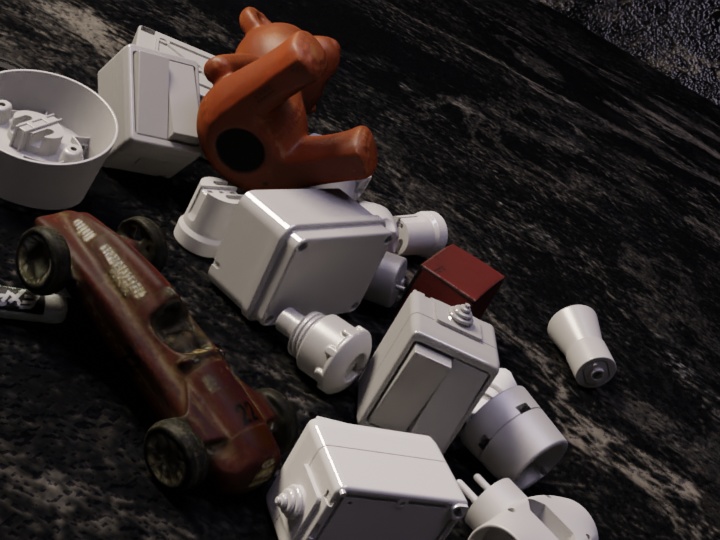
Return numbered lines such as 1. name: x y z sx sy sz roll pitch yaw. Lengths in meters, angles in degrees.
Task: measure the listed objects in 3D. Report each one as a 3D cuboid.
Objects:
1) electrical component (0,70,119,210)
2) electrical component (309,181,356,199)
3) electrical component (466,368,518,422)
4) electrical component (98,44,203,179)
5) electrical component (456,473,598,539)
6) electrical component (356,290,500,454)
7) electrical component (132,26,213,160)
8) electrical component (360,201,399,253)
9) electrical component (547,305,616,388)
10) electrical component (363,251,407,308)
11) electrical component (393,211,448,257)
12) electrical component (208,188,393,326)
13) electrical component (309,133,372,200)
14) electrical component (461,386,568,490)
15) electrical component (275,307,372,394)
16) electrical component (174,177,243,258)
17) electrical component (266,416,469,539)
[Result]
1. electrical component: -0.219 -0.087 0.722 0.099 0.064 0.099 24 25 -12
2. electrical component: -0.023 -0.045 0.849 0.045 0.045 0.055 6 73 -41
3. electrical component: 0.088 0.091 0.746 0.035 0.035 0.061 34 27 10
4. electrical component: -0.158 -0.127 0.815 0.062 0.061 0.096 8 69 -38
5. electrical component: 0.088 0.149 0.627 0.077 0.043 0.079 -3 39 -49
6. electrical component: 0.045 0.063 0.679 0.062 0.096 0.061 25 25 -10
7. electrical component: -0.152 -0.151 0.926 0.109 0.056 0.108 20 26 -19
8. electrical component: 0.008 -0.036 0.894 0.043 0.043 0.062 20 24 -19
9. electrical component: 0.187 0.066 0.895 0.044 0.044 0.065 18 32 -24
10. electrical component: 0.000 0.000 0.821 0.078 0.040 0.040 19 23 11
11. electrical component: 0.046 -0.030 0.930 0.046 0.040 0.040 -5 41 -42
12. electrical component: -0.039 -0.010 0.752 0.057 0.078 0.113 40 26 28
13. electrical component: -0.031 -0.080 0.920 0.057 0.058 0.078 36 25 8
14. electrical component: 0.102 0.111 0.701 0.055 0.055 0.047 -2 43 -49
15. electrical component: -0.027 0.047 0.698 0.062 0.048 0.048 33 24 24
16. electrical component: -0.107 -0.038 0.770 0.040 0.046 0.040 23 26 -12
17. electrical component: -0.004 0.118 0.563 0.096 0.061 0.061 14 29 -31
